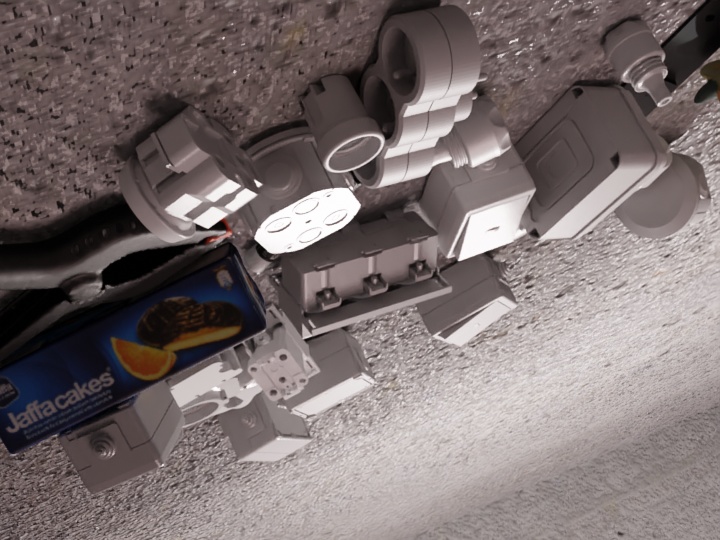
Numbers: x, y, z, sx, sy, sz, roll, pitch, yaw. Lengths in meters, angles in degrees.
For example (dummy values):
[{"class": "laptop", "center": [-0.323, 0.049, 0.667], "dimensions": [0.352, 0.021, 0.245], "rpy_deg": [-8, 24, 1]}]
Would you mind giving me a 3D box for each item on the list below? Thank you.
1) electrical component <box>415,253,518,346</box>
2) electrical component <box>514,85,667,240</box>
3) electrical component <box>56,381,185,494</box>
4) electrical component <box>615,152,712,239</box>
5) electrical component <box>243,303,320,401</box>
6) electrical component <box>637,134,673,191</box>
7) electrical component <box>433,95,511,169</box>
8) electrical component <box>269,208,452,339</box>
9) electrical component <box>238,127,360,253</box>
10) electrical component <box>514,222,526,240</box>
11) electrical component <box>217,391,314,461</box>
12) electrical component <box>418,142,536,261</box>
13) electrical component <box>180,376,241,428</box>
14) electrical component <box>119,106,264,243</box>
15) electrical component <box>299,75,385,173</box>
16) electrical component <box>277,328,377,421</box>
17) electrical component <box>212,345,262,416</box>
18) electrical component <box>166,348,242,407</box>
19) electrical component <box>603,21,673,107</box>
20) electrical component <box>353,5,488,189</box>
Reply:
[{"class": "electrical component", "center": [0.108, 0.027, 1.041], "dimensions": [0.096, 0.061, 0.062], "rpy_deg": [-31, 159, 14]}, {"class": "electrical component", "center": [0.170, -0.081, 0.829], "dimensions": [0.057, 0.078, 0.113], "rpy_deg": [-5, 151, -37]}, {"class": "electrical component", "center": [-0.173, 0.121, 0.788], "dimensions": [0.062, 0.061, 0.096], "rpy_deg": [-24, -166, 9]}, {"class": "electrical component", "center": [0.276, -0.070, 0.979], "dimensions": [0.080, 0.080, 0.051], "rpy_deg": [-40, 160, 34]}, {"class": "electrical component", "center": [-0.071, 0.075, 0.927], "dimensions": [0.042, 0.063, 0.081], "rpy_deg": [-30, 117, 8]}, {"class": "electrical component", "center": [0.240, -0.089, 0.945], "dimensions": [0.040, 0.040, 0.078], "rpy_deg": [-13, 157, -30]}, {"class": "electrical component", "center": [0.069, -0.090, 0.740], "dimensions": [0.062, 0.043, 0.043], "rpy_deg": [-25, 159, 2]}, {"class": "electrical component", "center": [0.000, 0.000, 0.838], "dimensions": [0.121, 0.078, 0.063], "rpy_deg": [-17, 129, -23]}, {"class": "electrical component", "center": [-0.043, -0.051, 0.692], "dimensions": [0.080, 0.051, 0.080], "rpy_deg": [-22, 159, -9]}, {"class": "electrical component", "center": [0.122, -0.044, 0.913], "dimensions": [0.062, 0.048, 0.048], "rpy_deg": [-32, 160, 36]}, {"class": "electrical component", "center": [-0.104, 0.162, 1.120], "dimensions": [0.061, 0.061, 0.096], "rpy_deg": [-32, 159, 16]}, {"class": "electrical component", "center": [0.091, -0.056, 0.821], "dimensions": [0.062, 0.061, 0.096], "rpy_deg": [-19, 159, -16]}, {"class": "electrical component", "center": [-0.152, 0.099, 0.922], "dimensions": [0.089, 0.055, 0.050], "rpy_deg": [-22, 159, -10]}, {"class": "electrical component", "center": [-0.100, -0.052, 0.616], "dimensions": [0.057, 0.058, 0.078], "rpy_deg": [-34, 158, 14]}, {"class": "electrical component", "center": [-0.012, -0.088, 0.646], "dimensions": [0.040, 0.046, 0.040], "rpy_deg": [-22, 159, -9]}, {"class": "electrical component", "center": [-0.042, 0.102, 1.047], "dimensions": [0.096, 0.061, 0.062], "rpy_deg": [-28, 159, 7]}, {"class": "electrical component", "center": [-0.120, 0.106, 0.993], "dimensions": [0.077, 0.043, 0.079], "rpy_deg": [-27, 159, 4]}, {"class": "electrical component", "center": [-0.150, 0.074, 0.862], "dimensions": [0.089, 0.055, 0.050], "rpy_deg": [-30, 159, 11]}, {"class": "electrical component", "center": [0.195, -0.140, 0.739], "dimensions": [0.035, 0.061, 0.035], "rpy_deg": [-22, 159, -9]}, {"class": "electrical component", "center": [0.044, -0.106, 0.658], "dimensions": [0.074, 0.052, 0.138], "rpy_deg": [-16, 157, -23]}]
